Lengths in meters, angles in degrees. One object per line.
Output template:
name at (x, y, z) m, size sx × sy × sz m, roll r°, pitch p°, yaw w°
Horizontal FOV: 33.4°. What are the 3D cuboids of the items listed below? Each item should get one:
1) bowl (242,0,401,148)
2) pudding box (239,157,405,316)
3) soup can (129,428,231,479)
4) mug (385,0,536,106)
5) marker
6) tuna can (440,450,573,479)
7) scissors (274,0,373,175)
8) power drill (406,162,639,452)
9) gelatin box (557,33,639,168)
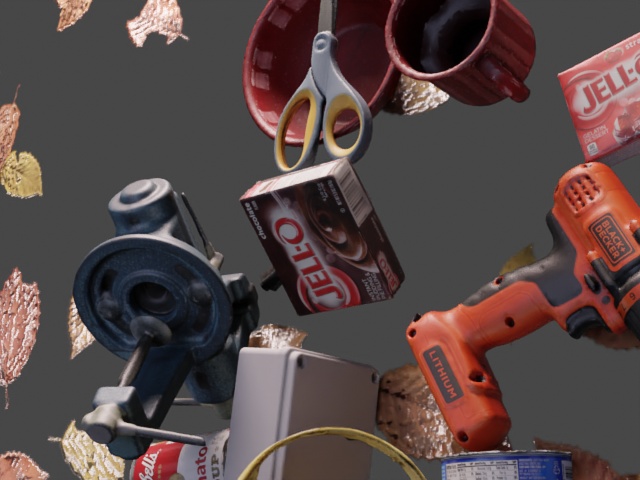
bowl at (0.013, -0.147, 0.884) m, size 0.162 × 0.055 × 0.162 m, roll -11°, pitch 71°, yaw 34°
pudding box at (0.003, 0.000, 0.824) m, size 0.090 × 0.039 × 0.113 m, roll -14°, pitch 110°, yaw 33°
soup can at (-0.094, 0.191, 0.862) m, size 0.102 × 0.068 × 0.068 m, roll -17°, pitch 67°, yaw 32°
mug at (0.115, -0.142, 0.790) m, size 0.093 × 0.081 × 0.117 m, roll -50°, pitch 54°, yaw 15°
marker at (-0.006, 0.001, 0.880) m, size 0.121 × 0.020 × 0.020 m, roll -43°, pitch 56°, yaw 20°
tuna can at (0.122, 0.157, 0.697) m, size 0.086 × 0.086 × 0.034 m, roll -12°, pitch 71°, yaw 34°
scissors at (0.017, -0.142, 0.833) m, size 0.096 × 0.016 × 0.202 m, roll 17°, pitch 89°, yaw 37°
power drill at (0.162, 0.065, 0.714) m, size 0.188 × 0.057 × 0.184 m, roll -38°, pitch 54°, yaw 19°
gelatin box at (0.216, -0.099, 0.734) m, size 0.089 × 0.030 × 0.073 m, roll -25°, pitch 63°, yaw 29°
